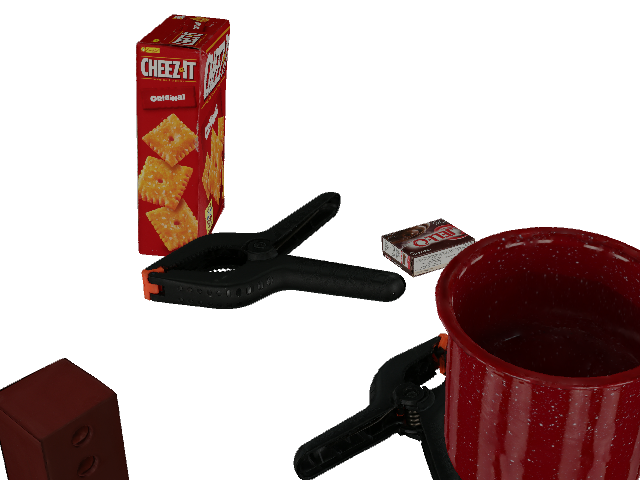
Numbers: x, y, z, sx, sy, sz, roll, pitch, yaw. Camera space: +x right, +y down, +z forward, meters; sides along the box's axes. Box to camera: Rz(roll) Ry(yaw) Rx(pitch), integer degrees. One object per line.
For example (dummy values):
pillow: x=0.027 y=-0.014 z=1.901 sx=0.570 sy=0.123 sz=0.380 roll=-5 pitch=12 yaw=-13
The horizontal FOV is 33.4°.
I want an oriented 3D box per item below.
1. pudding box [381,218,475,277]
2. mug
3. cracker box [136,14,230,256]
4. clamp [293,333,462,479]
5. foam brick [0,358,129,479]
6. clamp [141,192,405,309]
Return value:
pudding box: x=0.161 y=0.010 z=1.595 sx=0.113 sy=0.039 sz=0.090 roll=-18 pitch=28 yaw=-22
mug: x=0.102 y=0.055 z=0.415 sx=0.117 sy=0.081 sz=0.093 roll=8 pitch=37 yaw=14
cracker box: x=-0.138 y=-0.110 z=1.093 sx=0.072 sy=0.214 sz=0.164 roll=5 pitch=22 yaw=2
clamp: x=0.073 y=0.128 z=0.758 sx=0.120 sy=0.039 sz=0.171 roll=19 pitch=41 yaw=27
foam brick: x=-0.146 y=0.117 z=0.605 sx=0.051 sy=0.078 sz=0.052 roll=25 pitch=40 yaw=37
clamp: x=-0.049 y=0.013 z=0.916 sx=0.209 sy=0.036 sz=0.164 roll=-7 pitch=31 yaw=-10
